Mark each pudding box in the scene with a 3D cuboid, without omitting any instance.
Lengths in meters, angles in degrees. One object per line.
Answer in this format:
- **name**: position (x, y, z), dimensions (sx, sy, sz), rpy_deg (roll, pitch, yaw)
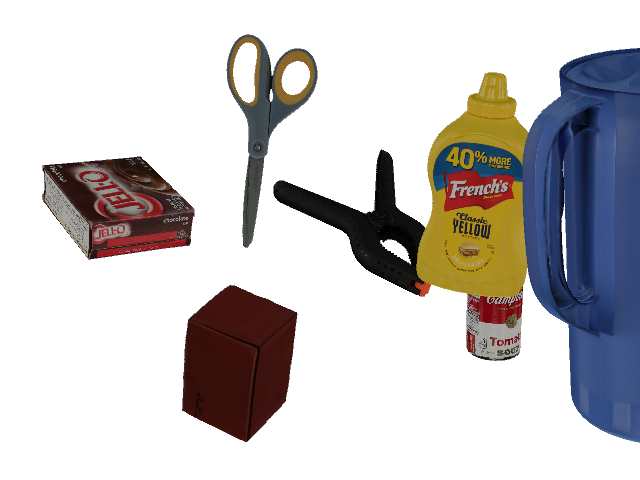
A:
- **pudding box**: position (-0.168, -0.029, 0.878), dimensions (0.089, 0.039, 0.114), rpy_deg (-8, 29, -33)

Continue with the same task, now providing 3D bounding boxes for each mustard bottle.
- **mustard bottle**: position (0.140, -0.050, 0.926), dimensions (0.096, 0.192, 0.058), rpy_deg (11, 22, 18)

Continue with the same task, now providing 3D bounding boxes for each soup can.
- **soup can**: position (0.214, 0.089, 1.316), dimensions (0.068, 0.102, 0.068), rpy_deg (-1, 19, 0)

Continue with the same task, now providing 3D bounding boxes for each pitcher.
- **pitcher**: position (0.209, 0.005, 0.678), dimensions (0.149, 0.243, 0.144), rpy_deg (3, 21, 16)

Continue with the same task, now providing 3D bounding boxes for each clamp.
- **clamp**: position (0.053, -0.017, 1.212), dimensions (0.164, 0.210, 0.036), rpy_deg (-14, -38, -24)

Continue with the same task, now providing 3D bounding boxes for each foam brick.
- **foam brick**: position (-0.053, 0.078, 0.687), dimensions (0.053, 0.078, 0.051), rpy_deg (22, 34, 21)

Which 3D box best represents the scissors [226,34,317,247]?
- **scissors**: position (-0.042, -0.099, 1.029), dimensions (0.096, 0.202, 0.016), rpy_deg (-9, 3, -1)
